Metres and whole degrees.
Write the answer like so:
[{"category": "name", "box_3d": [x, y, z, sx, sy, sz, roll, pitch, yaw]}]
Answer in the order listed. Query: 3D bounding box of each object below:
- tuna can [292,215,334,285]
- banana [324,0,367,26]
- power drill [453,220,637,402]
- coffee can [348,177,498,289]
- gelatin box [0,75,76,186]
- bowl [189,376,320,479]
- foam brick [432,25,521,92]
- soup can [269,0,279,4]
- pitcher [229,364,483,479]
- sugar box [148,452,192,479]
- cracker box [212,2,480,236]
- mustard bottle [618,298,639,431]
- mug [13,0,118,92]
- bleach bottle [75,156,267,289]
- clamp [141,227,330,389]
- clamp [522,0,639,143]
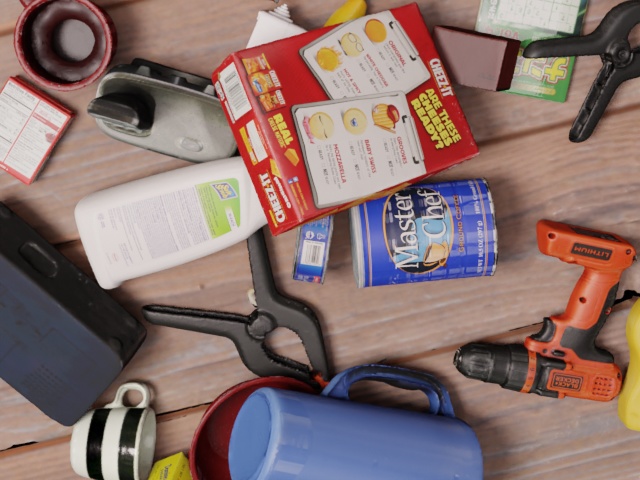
[{"category": "tuna can", "box_3d": [-0.007, 0.001, 1.097, 0.033, 0.086, 0.086, 8, 102, -2]}, {"category": "banana", "box_3d": [0.012, -0.148, 1.091, 0.069, 0.037, 0.198, -5, 105, -20]}, {"category": "power drill", "box_3d": [0.247, 0.077, 1.138, 0.184, 0.057, 0.188, 9, 105, -8]}, {"category": "coffee can", "box_3d": [0.102, -0.007, 1.090, 0.140, 0.103, 0.103, -5, 103, -1]}, {"category": "gelatin box", "box_3d": [-0.304, -0.112, 1.091, 0.073, 0.030, 0.089, 32, 100, -7]}, {"category": "bowl", "box_3d": [-0.070, 0.209, 1.140, 0.161, 0.055, 0.162, -8, 112, -22]}, {"category": "foam brick", "box_3d": [0.152, -0.181, 1.064, 0.078, 0.051, 0.053, 17, 107, 21]}, {"category": "soup can", "box_3d": [-0.081, -0.278, 1.040, 0.102, 0.068, 0.068, 16, 102, -4]}, {"category": "pitcher", "box_3d": [0.036, 0.215, 1.095, 0.242, 0.149, 0.145, 17, 116, -25]}, {"category": "sugar box", "box_3d": [-0.126, 0.325, 1.149, 0.048, 0.093, 0.176, -27, 112, 22]}, {"category": "cracker box", "box_3d": [0.024, -0.116, 1.006, 0.213, 0.072, 0.164, -22, 88, -29]}, {"category": "mustard bottle", "box_3d": [0.378, 0.110, 1.148, 0.096, 0.058, 0.192, 1, 102, -1]}, {"category": "mug", "box_3d": [-0.252, -0.204, 1.044, 0.093, 0.081, 0.117, -44, 100, 8]}, {"category": "bleach bottle", "box_3d": [-0.113, -0.026, 1.068, 0.251, 0.068, 0.102, -12, 108, 14]}, {"category": "clamp", "box_3d": [-0.075, 0.090, 1.139, 0.164, 0.036, 0.210, -37, 104, 9]}, {"category": "clamp", "box_3d": [0.299, -0.180, 1.087, 0.171, 0.039, 0.120, -26, 118, -1]}]
